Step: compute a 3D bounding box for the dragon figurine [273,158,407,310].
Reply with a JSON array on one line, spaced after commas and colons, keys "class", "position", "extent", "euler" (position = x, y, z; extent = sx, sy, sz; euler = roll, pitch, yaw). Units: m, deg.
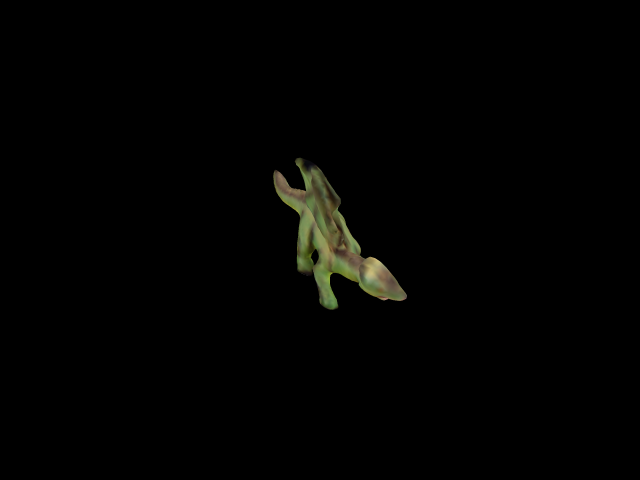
[{"class": "dragon figurine", "position": [0.003, -0.043, 0.850], "extent": [0.123, 0.417, 0.237], "euler": [-27, -31, -17]}]
